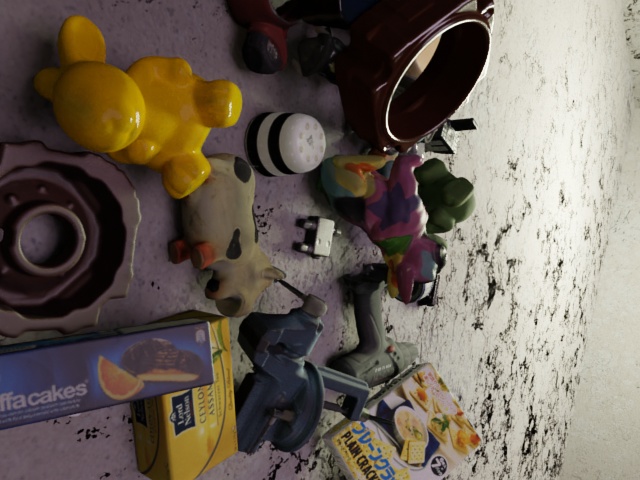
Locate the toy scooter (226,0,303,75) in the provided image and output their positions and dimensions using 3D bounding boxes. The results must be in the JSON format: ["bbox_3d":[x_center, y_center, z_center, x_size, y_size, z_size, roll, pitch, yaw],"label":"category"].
[{"bbox_3d":[-0.061,-0.305,0.655,0.135,0.075,0.183,-45,130,-39],"label":"toy scooter"}]

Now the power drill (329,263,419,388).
[{"bbox_3d":[0.101,0.146,0.922,0.232,0.086,0.207,-16,114,-47],"label":"power drill"}]

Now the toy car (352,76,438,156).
[{"bbox_3d":[0.129,-0.210,0.863,0.161,0.109,0.102,-29,150,-39],"label":"toy car"}]

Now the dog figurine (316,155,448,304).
[{"bbox_3d":[0.092,-0.016,0.797,0.192,0.108,0.219,-2,89,-11],"label":"dog figurine"}]

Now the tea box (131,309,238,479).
[{"bbox_3d":[-0.153,0.173,0.602,0.098,0.068,0.169,-17,109,-50],"label":"tea box"}]

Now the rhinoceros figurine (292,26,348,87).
[{"bbox_3d":[0.035,-0.252,0.758,0.073,0.112,0.190,-51,168,28],"label":"rhinoceros figurine"}]

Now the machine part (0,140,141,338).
[{"bbox_3d":[-0.246,-0.001,0.473,0.179,0.056,0.179,-10,103,-50],"label":"machine part"}]

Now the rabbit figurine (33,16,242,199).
[{"bbox_3d":[-0.166,-0.122,0.468,0.122,0.162,0.173,-50,180,18],"label":"rabbit figurine"}]

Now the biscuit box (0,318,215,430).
[{"bbox_3d":[-0.199,0.114,0.473,0.203,0.059,0.062,-5,88,-29],"label":"biscuit box"}]

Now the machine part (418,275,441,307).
[{"bbox_3d":[0.206,0.085,1.072,0.138,0.039,0.084,36,72,-49],"label":"machine part"}]

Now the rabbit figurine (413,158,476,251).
[{"bbox_3d":[0.186,-0.042,0.982,0.170,0.121,0.159,-38,147,-5],"label":"rabbit figurine"}]

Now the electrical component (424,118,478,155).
[{"bbox_3d":[0.231,-0.196,1.004,0.074,0.119,0.047,35,67,-51],"label":"electrical component"}]

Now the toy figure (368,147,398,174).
[{"bbox_3d":[0.097,-0.114,0.897,0.064,0.058,0.154,104,4,-71],"label":"toy figure"}]

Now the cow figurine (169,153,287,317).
[{"bbox_3d":[-0.107,-0.004,0.631,0.127,0.086,0.194,-12,103,-44],"label":"cow figurine"}]

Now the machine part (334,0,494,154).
[{"bbox_3d":[0.126,-0.223,0.699,0.201,0.087,0.201,-38,155,-8],"label":"machine part"}]

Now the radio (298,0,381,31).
[{"bbox_3d":[0.074,-0.335,0.691,0.229,0.073,0.131,-13,112,-43],"label":"radio"}]

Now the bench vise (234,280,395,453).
[{"bbox_3d":[-0.014,0.188,0.722,0.240,0.129,0.223,27,80,-32],"label":"bench vise"}]

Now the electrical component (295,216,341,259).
[{"bbox_3d":[-0.002,-0.002,0.809,0.094,0.021,0.063,12,85,-53],"label":"electrical component"}]
